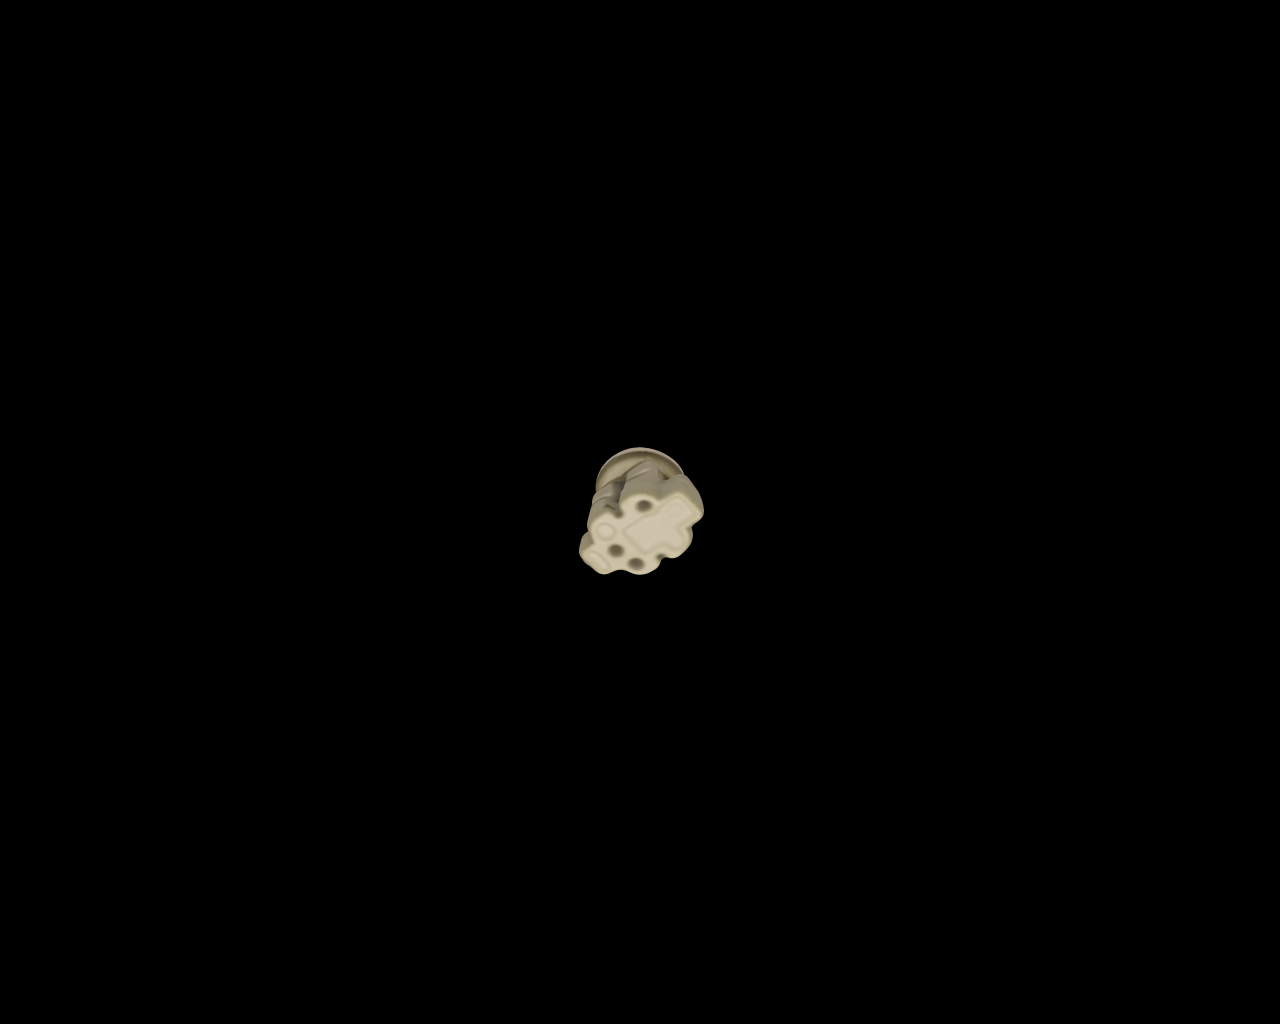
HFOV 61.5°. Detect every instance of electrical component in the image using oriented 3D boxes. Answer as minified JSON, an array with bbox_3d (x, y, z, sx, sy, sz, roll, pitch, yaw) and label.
[{"bbox_3d":[0.001,-0.003,0.650,0.078,0.058,0.057,-33,29,21],"label":"electrical component"}]
